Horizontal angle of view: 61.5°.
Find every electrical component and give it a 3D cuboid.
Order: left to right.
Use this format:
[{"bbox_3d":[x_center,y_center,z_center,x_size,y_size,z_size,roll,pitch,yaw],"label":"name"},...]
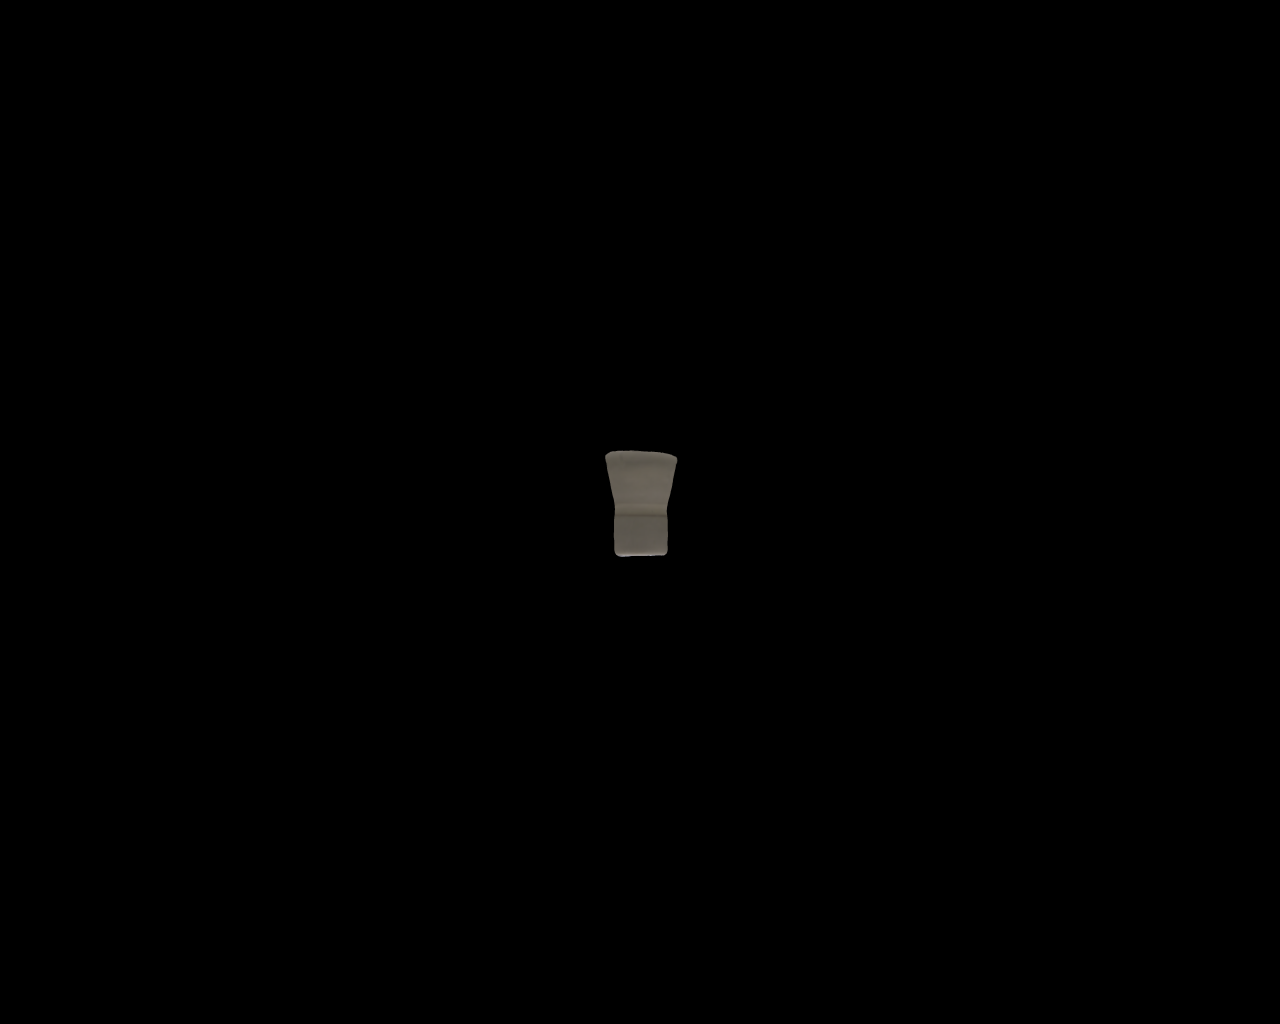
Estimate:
[{"bbox_3d":[0.001,-0.003,0.650,0.044,0.065,0.044,0,-3,0],"label":"electrical component"}]
